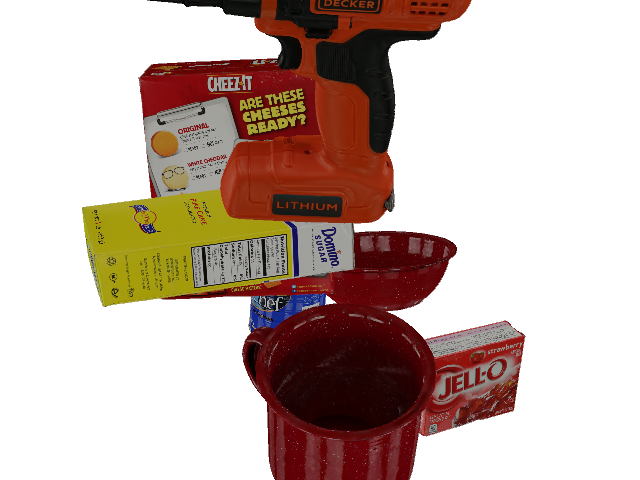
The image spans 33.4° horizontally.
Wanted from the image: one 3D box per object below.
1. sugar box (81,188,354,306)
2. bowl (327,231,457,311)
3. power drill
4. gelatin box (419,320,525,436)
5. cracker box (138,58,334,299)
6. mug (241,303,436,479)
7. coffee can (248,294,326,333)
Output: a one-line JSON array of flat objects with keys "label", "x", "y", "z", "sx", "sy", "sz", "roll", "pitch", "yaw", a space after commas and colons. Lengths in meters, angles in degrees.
[{"label": "sugar box", "x": -0.073, "y": -0.003, "z": 0.746, "sx": 0.176, "sy": 0.048, "sz": 0.093, "roll": -11, "pitch": 26, "yaw": -13}, {"label": "bowl", "x": 0.060, "y": 0.034, "z": 1.092, "sx": 0.162, "sy": 0.055, "sz": 0.162, "roll": -3, "pitch": 13, "yaw": 0}, {"label": "power drill", "x": -0.017, "y": -0.092, "z": 0.596, "sx": 0.184, "sy": 0.057, "sz": 0.188, "roll": 3, "pitch": -42, "yaw": -3}, {"label": "gelatin box", "x": 0.115, "y": 0.108, "z": 0.842, "sx": 0.089, "sy": 0.073, "sz": 0.030, "roll": -11, "pitch": 30, "yaw": -24}, {"label": "cracker box", "x": -0.071, "y": -0.056, "z": 0.982, "sx": 0.164, "sy": 0.214, "sz": 0.072, "roll": -2, "pitch": 21, "yaw": 1}, {"label": "mug", "x": 0.003, "y": 0.089, "z": 0.578, "sx": 0.117, "sy": 0.081, "sz": 0.093, "roll": 28, "pitch": 48, "yaw": 27}, {"label": "coffee can", "x": -0.041, "y": 0.055, "z": 1.418, "sx": 0.103, "sy": 0.140, "sz": 0.103, "roll": 4, "pitch": 24, "yaw": -2}]
